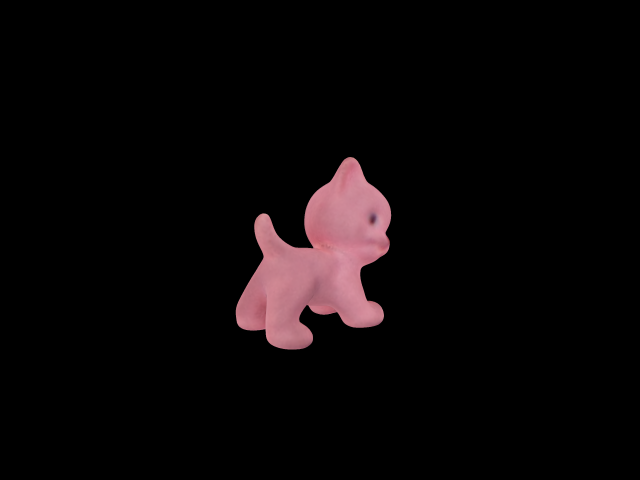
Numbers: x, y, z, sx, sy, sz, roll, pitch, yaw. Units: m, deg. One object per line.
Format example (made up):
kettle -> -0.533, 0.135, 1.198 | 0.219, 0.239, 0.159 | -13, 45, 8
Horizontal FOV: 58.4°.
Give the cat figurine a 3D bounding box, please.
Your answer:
cat figurine -> 0.004, 0.001, 0.400 | 0.128, 0.118, 0.067 | -10, 14, -42
